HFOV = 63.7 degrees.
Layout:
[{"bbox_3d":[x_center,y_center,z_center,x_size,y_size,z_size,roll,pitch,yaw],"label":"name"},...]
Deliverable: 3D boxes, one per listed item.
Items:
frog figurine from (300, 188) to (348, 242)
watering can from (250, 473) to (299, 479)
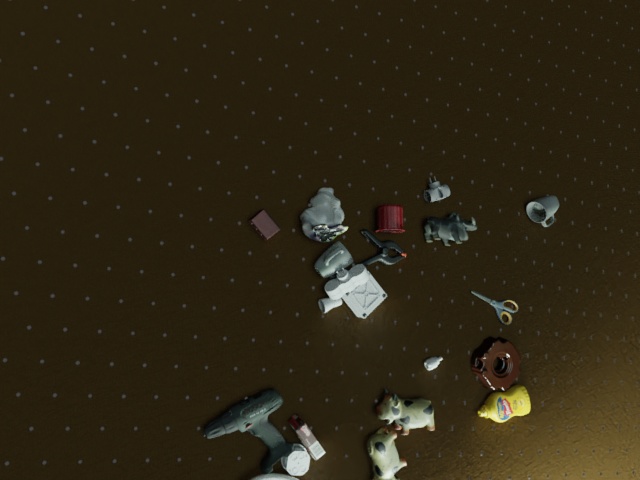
[{"bbox_3d":[0.005,-0.078,1.560,0.138,0.120,0.163,-8,55,-12],"label":"frog figurine"},{"bbox_3d":[-0.088,0.793,1.456,0.346,0.104,0.226,26,80,-18],"label":"watering can"}]
